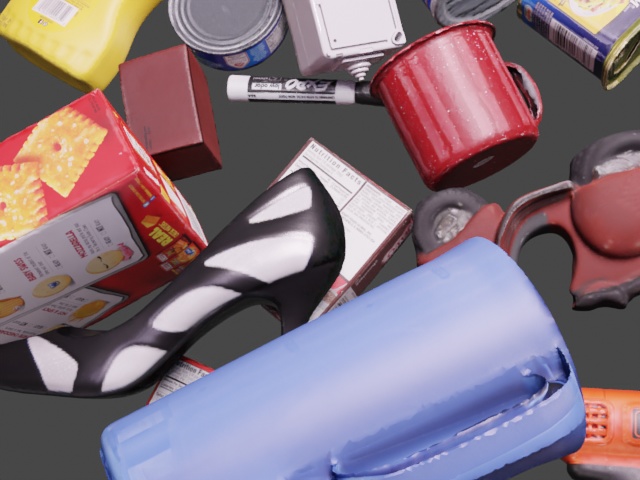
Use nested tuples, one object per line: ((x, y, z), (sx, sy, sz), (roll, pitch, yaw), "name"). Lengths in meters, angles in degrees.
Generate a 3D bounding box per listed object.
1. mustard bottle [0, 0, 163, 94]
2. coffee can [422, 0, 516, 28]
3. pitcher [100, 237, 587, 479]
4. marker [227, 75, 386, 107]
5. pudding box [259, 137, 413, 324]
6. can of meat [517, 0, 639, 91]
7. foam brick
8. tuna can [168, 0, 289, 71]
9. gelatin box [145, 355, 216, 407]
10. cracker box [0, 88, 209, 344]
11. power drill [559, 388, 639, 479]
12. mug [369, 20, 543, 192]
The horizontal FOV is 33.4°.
((-0.151, -0.207, 0.795), (0.096, 0.058, 0.191), (30, 81, 23), "mustard bottle")
((0.084, -0.232, 0.737), (0.103, 0.102, 0.140), (-33, 71, -1), "coffee can")
((0.013, 0.104, 0.571), (0.242, 0.149, 0.145), (-24, 58, -12), "pitcher")
((-0.006, -0.106, 0.761), (0.121, 0.020, 0.020), (3, 74, 11), "marker")
((-0.005, 0.001, 0.719), (0.090, 0.039, 0.113), (38, 82, 19), "pudding box")
((0.196, -0.167, 0.723), (0.102, 0.057, 0.084), (-45, 70, -5), "can of meat")
((-0.106, -0.088, 0.756), (0.053, 0.051, 0.078), (-13, 72, 7), "foam brick")
((-0.065, -0.168, 0.781), (0.086, 0.033, 0.086), (-3, 73, 9), "tuna can")
((-0.081, 0.128, 0.697), (0.073, 0.030, 0.089), (22, 72, 16), "gelatin box")
((-0.193, 0.011, 0.683), (0.213, 0.164, 0.072), (-28, 69, 0), "cracker box")
((0.223, 0.180, 0.618), (0.184, 0.057, 0.187), (2, 72, 14), "power drill")
((0.100, -0.087, 0.708), (0.117, 0.093, 0.081), (-15, 73, -33), "mug")
